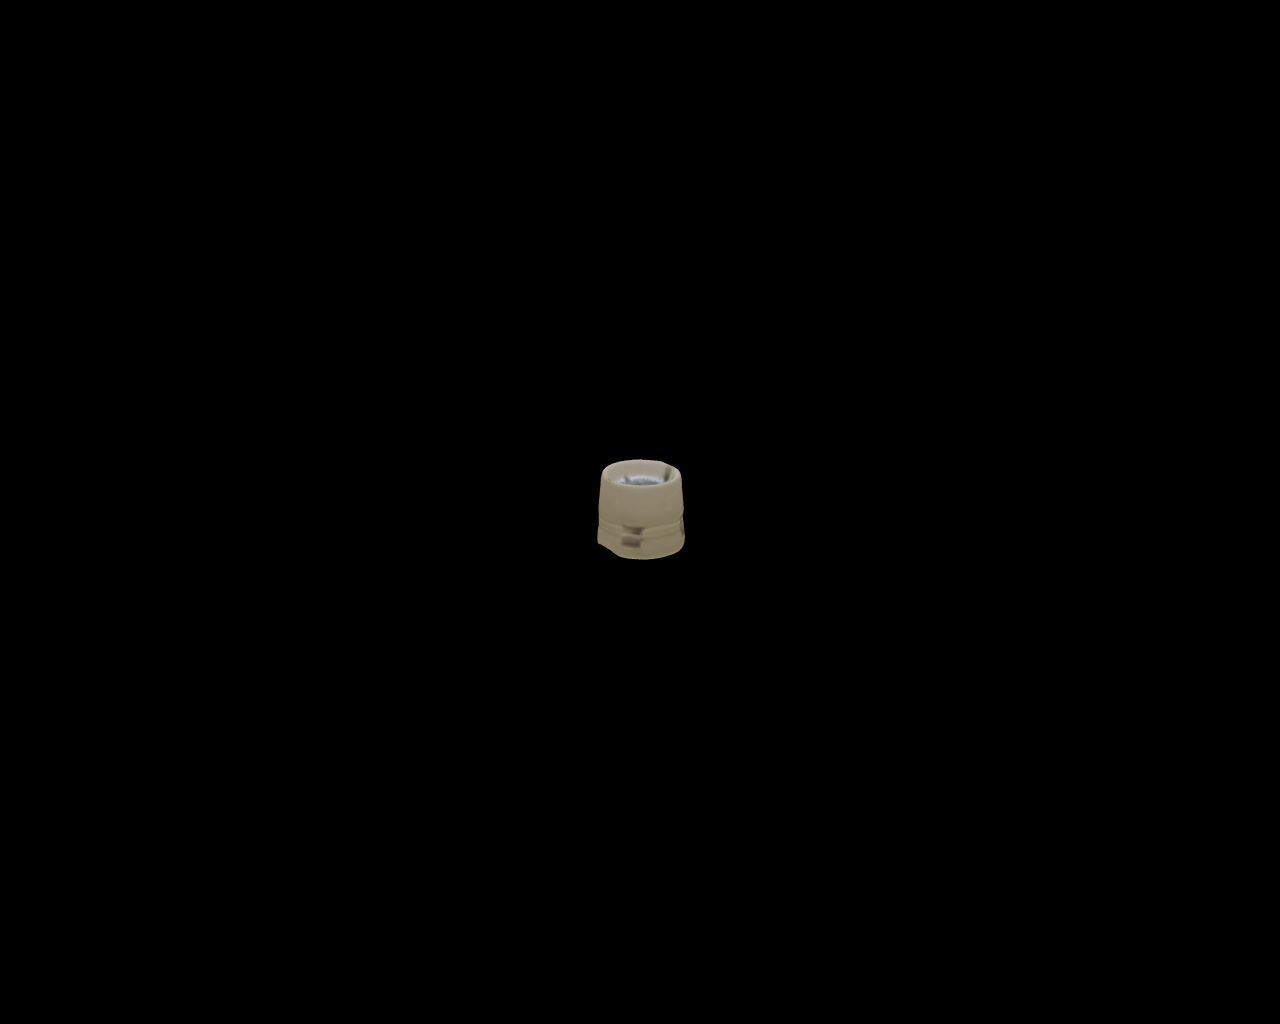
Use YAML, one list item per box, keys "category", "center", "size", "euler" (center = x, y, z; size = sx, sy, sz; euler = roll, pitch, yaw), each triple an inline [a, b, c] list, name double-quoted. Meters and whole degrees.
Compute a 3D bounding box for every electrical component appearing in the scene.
- category: "electrical component"
  center: [0.001, -0.003, 0.650]
  size: [0.055, 0.047, 0.055]
  euler: [0, 23, 0]
